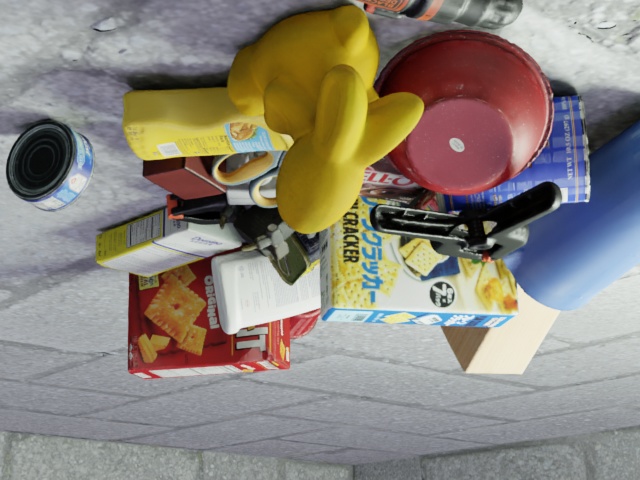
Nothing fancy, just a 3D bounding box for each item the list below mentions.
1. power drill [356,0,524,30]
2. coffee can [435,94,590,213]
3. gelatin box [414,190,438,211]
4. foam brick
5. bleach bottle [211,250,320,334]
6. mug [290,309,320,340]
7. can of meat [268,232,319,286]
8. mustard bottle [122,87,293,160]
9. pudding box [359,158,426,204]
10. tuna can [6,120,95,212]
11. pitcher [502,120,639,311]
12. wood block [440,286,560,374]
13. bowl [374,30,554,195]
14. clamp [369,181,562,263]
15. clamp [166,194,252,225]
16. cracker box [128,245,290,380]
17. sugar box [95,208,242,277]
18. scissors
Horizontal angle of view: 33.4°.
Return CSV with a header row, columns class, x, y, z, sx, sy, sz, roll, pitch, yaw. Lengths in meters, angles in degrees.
class,x,y,z,sx,sy,sz,roll,pitch,yaw
power drill,0.093,-0.205,0.709,0.184,0.057,0.188,8,160,-23
coffee can,0.180,-0.081,1.014,0.140,0.103,0.102,-5,161,11
gelatin box,0.135,-0.053,1.129,0.030,0.089,0.073,41,155,-4
foam brick,-0.137,-0.080,1.087,0.051,0.053,0.078,-10,159,25
bleach bottle,-0.007,0.048,1.358,0.250,0.102,0.068,-9,-174,-13
mug,-0.026,0.082,1.540,0.117,0.093,0.082,-26,167,-25
can of meat,-0.008,0.002,1.271,0.083,0.057,0.102,-32,173,-23
mustard bottle,-0.079,-0.110,0.985,0.191,0.058,0.096,-2,164,6
pudding box,0.063,-0.077,1.121,0.113,0.039,0.090,6,159,-22
tuna can,-0.265,-0.073,1.046,0.086,0.086,0.033,-9,159,23
pitcher,0.313,-0.034,1.104,0.145,0.149,0.243,40,142,-3
wood block,0.238,0.061,1.306,0.090,0.090,0.206,4,128,-24
bowl,0.120,-0.095,0.914,0.162,0.055,0.162,4,125,5
clamp,0.154,-0.012,0.990,0.165,0.036,0.209,-8,166,20
clamp,-0.092,-0.037,1.240,0.171,0.039,0.120,-1,157,-7
cracker box,-0.151,0.096,1.436,0.214,0.164,0.072,-6,163,16
sugar box,-0.191,0.000,1.334,0.177,0.048,0.093,-20,155,36
scissors,-0.011,-0.085,1.052,0.202,0.016,0.096,-16,133,20
